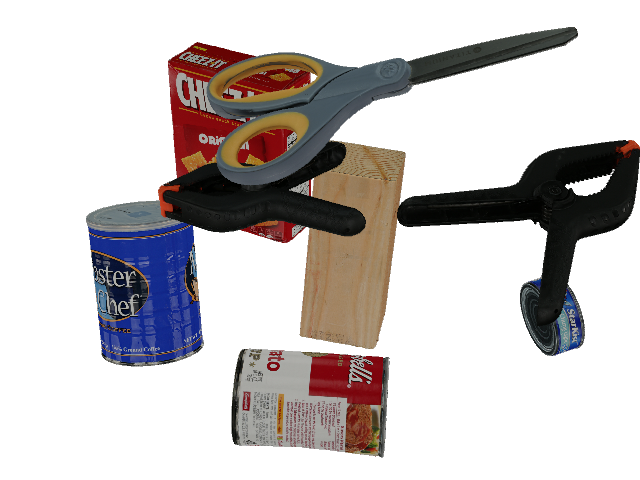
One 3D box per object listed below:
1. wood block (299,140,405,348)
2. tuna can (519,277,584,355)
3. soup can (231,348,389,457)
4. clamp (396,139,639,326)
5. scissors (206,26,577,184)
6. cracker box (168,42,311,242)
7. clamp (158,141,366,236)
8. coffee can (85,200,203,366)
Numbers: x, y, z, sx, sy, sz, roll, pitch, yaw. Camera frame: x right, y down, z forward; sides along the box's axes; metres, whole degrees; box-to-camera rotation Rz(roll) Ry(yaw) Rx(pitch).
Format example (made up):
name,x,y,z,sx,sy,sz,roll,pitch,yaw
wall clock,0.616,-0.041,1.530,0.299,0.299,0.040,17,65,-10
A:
name,x,y,z,sx,sy,sz,roll,pitch,yaw
wood block,0.035,0.005,1.189,0.090,0.206,0.090,9,26,7
tuna can,0.250,0.081,1.156,0.033,0.086,0.086,-17,3,-11
soup can,-0.006,0.110,0.728,0.102,0.068,0.068,3,0,4
clamp,0.190,-0.019,0.856,0.209,0.036,0.165,-25,48,-21
scissors,0.027,-0.070,0.557,0.202,0.096,0.016,1,-34,23
cracker box,-0.097,-0.116,1.300,0.164,0.214,0.072,18,38,24
clamp,-0.048,-0.046,0.902,0.171,0.039,0.120,2,32,0
coffee can,-0.171,0.040,1.048,0.103,0.140,0.103,-3,14,1
